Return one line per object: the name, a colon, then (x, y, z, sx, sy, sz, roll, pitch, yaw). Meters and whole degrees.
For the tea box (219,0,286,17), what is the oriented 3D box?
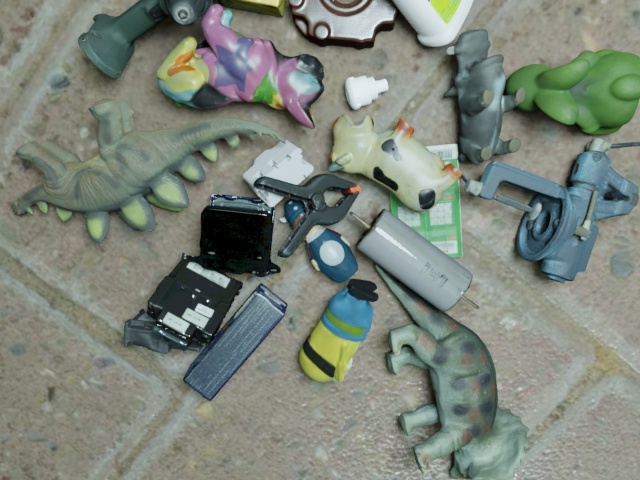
tea box: (-0.087, -0.420, 0.770, 0.098, 0.068, 0.169, 12, 100, 1)

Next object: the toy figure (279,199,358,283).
toy figure: (-0.001, -0.003, 0.848, 0.154, 0.058, 0.064, 51, 57, -6)

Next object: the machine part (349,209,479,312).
machine part: (0.142, 0.031, 0.817, 0.243, 0.079, 0.079, 38, 100, 0)

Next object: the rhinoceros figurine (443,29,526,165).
rhinoceros figurine: (0.232, -0.203, 0.775, 0.073, 0.112, 0.190, -17, 114, -15)

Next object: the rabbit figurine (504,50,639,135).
rabbit figurine: (0.348, -0.203, 0.755, 0.170, 0.159, 0.121, 6, 111, 18)

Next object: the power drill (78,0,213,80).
power drill: (-0.233, -0.311, 0.737, 0.207, 0.232, 0.086, -29, 129, 27)

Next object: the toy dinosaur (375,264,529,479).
toy dinosaur: (0.213, 0.222, 0.850, 0.192, 0.131, 0.404, -11, 95, -7)

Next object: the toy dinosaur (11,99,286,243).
toy dinosaur: (-0.289, -0.114, 0.825, 0.472, 0.105, 0.198, -21, 106, 16)

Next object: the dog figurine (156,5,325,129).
dog figurine: (-0.102, -0.224, 0.789, 0.219, 0.108, 0.191, 42, 99, -7)

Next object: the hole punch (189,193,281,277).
hole punch: (-0.127, -0.011, 0.843, 0.142, 0.092, 0.115, 6, 116, -6)

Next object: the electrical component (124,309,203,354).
electrical component: (-0.252, 0.152, 0.881, 0.119, 0.075, 0.047, 7, 102, 6)

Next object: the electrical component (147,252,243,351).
electrical component: (-0.202, 0.101, 0.843, 0.115, 0.058, 0.134, 29, 57, 1)

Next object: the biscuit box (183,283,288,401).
biscuit box: (-0.140, 0.167, 0.884, 0.063, 0.059, 0.202, 40, 100, -6)

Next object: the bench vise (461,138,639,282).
bench vise: (0.332, -0.063, 0.785, 0.241, 0.129, 0.223, 19, 101, -7)

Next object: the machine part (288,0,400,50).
machine part: (0.038, -0.366, 0.779, 0.179, 0.056, 0.179, 0, 100, 2)

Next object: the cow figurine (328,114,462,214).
cow figurine: (0.099, -0.115, 0.798, 0.195, 0.085, 0.127, 40, 100, 0)

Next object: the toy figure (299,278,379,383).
toy figure: (0.030, 0.145, 0.861, 0.089, 0.082, 0.180, 27, 109, 18)
